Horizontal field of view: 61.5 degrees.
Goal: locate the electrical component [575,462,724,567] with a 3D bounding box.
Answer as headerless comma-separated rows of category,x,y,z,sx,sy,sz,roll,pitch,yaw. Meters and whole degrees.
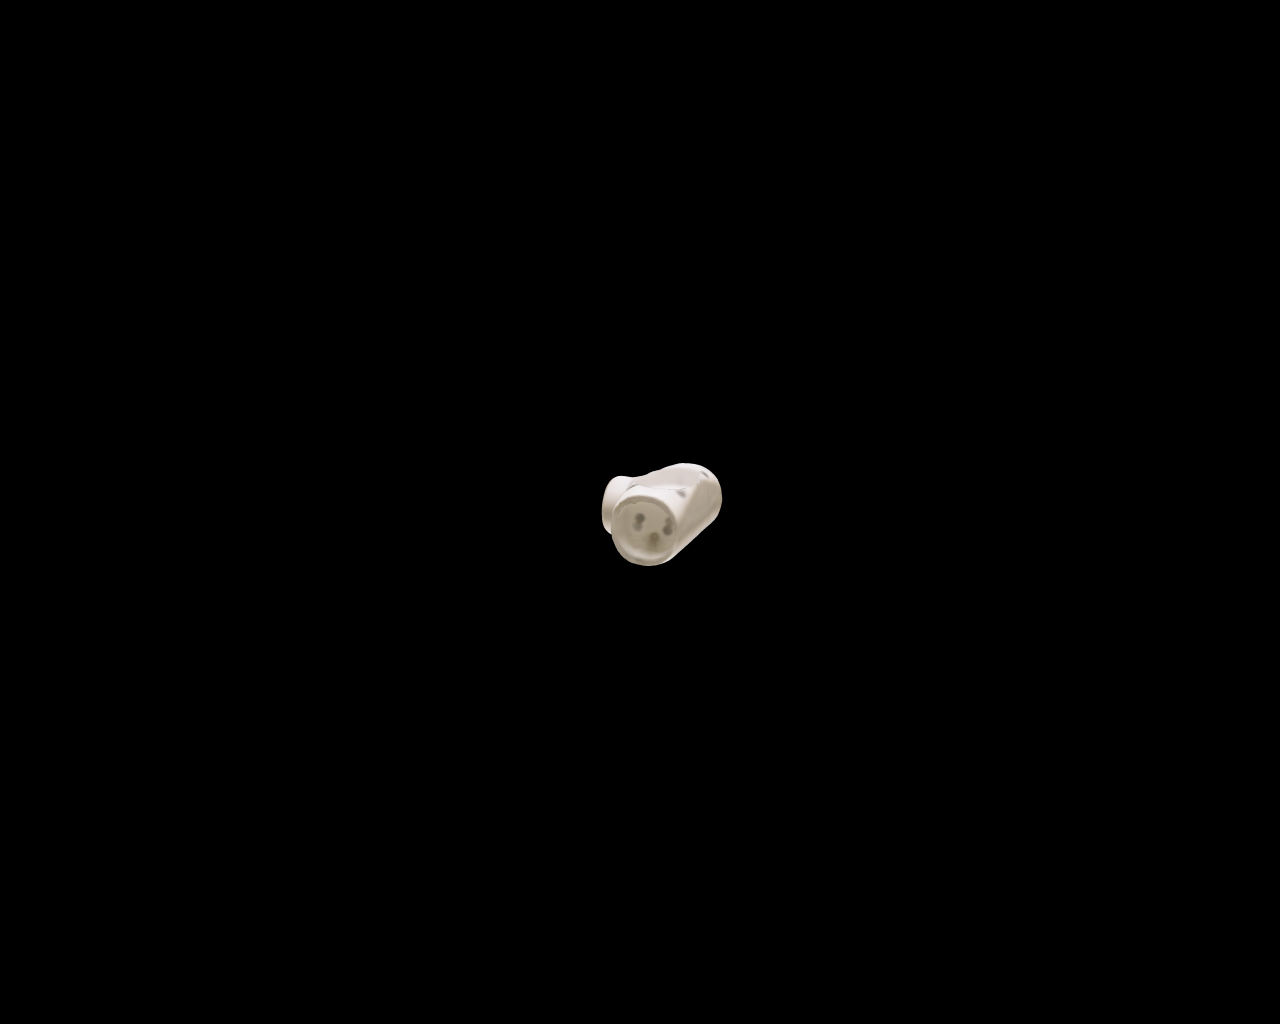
electrical component,0.001,-0.003,0.650,0.079,0.044,0.077,8,20,22
